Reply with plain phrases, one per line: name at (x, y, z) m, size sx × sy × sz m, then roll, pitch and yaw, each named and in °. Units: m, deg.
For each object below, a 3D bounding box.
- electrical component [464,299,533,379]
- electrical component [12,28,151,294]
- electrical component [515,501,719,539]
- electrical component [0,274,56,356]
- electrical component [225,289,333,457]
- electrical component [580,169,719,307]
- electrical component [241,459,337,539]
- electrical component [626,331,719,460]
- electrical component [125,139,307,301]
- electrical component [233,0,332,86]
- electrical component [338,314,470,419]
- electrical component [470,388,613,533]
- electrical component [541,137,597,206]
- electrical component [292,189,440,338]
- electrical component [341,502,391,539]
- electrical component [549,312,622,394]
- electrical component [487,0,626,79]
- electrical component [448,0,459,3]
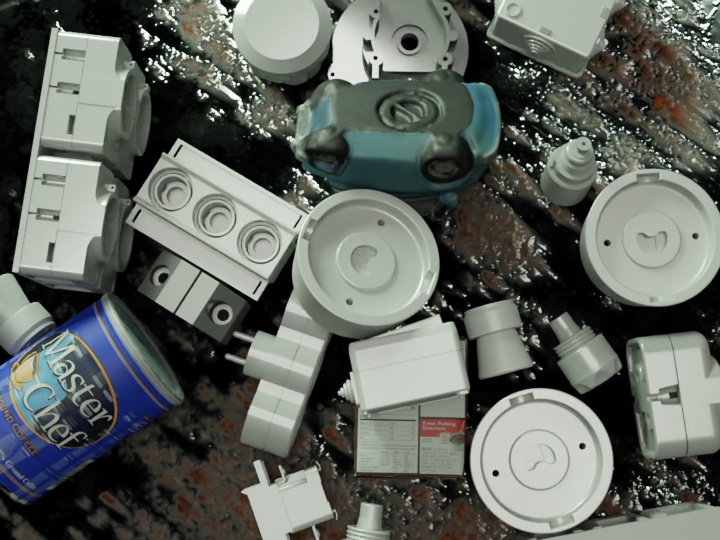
electrical component at (0.110, 0.055, 0.857) m, size 0.045 × 0.045 × 0.055 m, roll -14°, pitch 82°, yaw -2°
electrical component at (-0.212, -0.080, 0.845) m, size 0.060 × 0.105 × 0.186 m, roll 7°, pitch 82°, yaw 1°
electrical component at (0.203, 0.236, 0.824) m, size 0.150 × 0.061 × 0.089 m, roll -10°, pitch 82°, yaw -1°
electrical component at (-0.278, 0.037, 0.860) m, size 0.055 × 0.045 × 0.045 m, roll 45°, pitch 85°, yaw 5°
electrical component at (-0.069, 0.071, 0.852) m, size 0.074 × 0.052 × 0.138 m, roll 19°, pitch 83°, yaw 3°
electrical component at (0.228, -0.021, 0.860) m, size 0.108 × 0.060 × 0.108 m, roll 0°, pitch 82°, yaw 0°
electrical component at (-0.055, 0.183, 0.842) m, size 0.064 × 0.042 × 0.081 m, roll -20°, pitch 83°, yaw -6°
electrical component at (0.250, 0.098, 0.847) m, size 0.059 × 0.053 × 0.095 m, roll -7°, pitch 82°, yaw -1°
electrical component at (-0.112, -0.038, 0.861) m, size 0.121 × 0.063 × 0.078 m, roll 31°, pitch 83°, yaw 4°
electrical component at (-0.063, -0.194, 0.888) m, size 0.080 × 0.051 × 0.080 m, roll 0°, pitch 82°, yaw 0°
electrical component at (0.029, 0.074, 0.808) m, size 0.096 × 0.061 × 0.061 m, roll -12°, pitch 79°, yaw -1°
electrical component at (0.137, 0.147, 0.837) m, size 0.108 × 0.060 × 0.108 m, roll 0°, pitch 82°, yaw 0°
electrical component at (0.171, -0.082, 0.863) m, size 0.040 × 0.078 × 0.040 m, roll 1°, pitch 68°, yaw -2°
electrical component at (0.000, 0.000, 0.816) m, size 0.108 × 0.060 × 0.108 m, roll 5°, pitch 69°, yaw -13°
electrical component at (0.006, 0.213, 0.837) m, size 0.043 × 0.043 × 0.062 m, roll 7°, pitch 81°, yaw 1°
electrical component at (0.175, 0.063, 0.857) m, size 0.043 × 0.043 × 0.062 m, roll -33°, pitch 82°, yaw -4°
electrical component at (0.165, -0.221, 0.893) m, size 0.100 × 0.048 × 0.099 m, roll 26°, pitch 83°, yaw 3°
electrical component at (0.083, -0.260, 0.901) m, size 0.043 × 0.043 × 0.062 m, roll 27°, pitch 82°, yaw 4°
